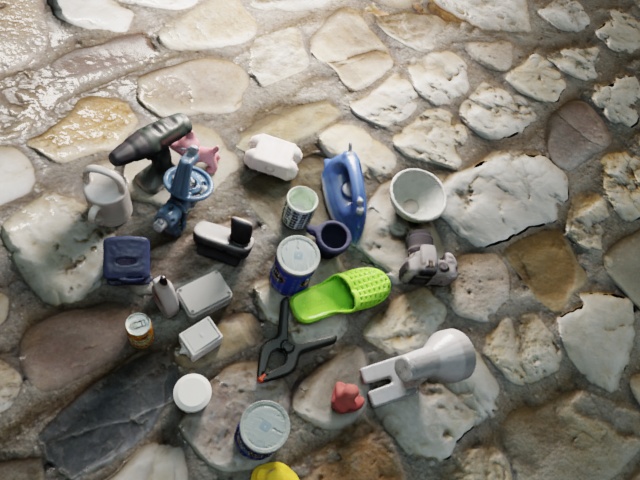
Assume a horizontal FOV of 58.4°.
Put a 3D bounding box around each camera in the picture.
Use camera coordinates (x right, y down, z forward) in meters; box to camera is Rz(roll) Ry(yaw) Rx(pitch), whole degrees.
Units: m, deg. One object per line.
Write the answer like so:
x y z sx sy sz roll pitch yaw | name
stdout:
0.284 0.041 1.499 0.143 0.100 0.137 6 63 -11 | camera

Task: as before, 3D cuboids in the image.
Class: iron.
0.084 -0.125 1.508 0.119 0.141 0.258 -4 66 -15 | iron

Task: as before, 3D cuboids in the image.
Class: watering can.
-0.497 -0.124 1.337 0.101 0.194 0.173 -1 65 -14 | watering can

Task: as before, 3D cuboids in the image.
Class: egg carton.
-0.126 -0.222 1.546 0.150 0.069 0.107 17 62 -5 | egg carton

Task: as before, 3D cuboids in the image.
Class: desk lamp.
0.222 0.292 1.296 0.203 0.213 0.118 -14 68 -19 | desk lamp

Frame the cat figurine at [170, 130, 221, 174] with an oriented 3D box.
-0.320 -0.236 1.478 0.128 0.117 0.067 8 63 -10 | cat figurine

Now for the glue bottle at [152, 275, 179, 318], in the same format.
-0.345 0.114 1.269 0.037 0.173 0.078 -33 75 -25 | glue bottle

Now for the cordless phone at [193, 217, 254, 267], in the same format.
-0.225 -0.023 1.359 0.147 0.185 0.094 16 62 -5 | cordless phone

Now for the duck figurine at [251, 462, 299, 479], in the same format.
-0.089 0.501 1.191 0.104 0.086 0.077 18 62 -4 | duck figurine

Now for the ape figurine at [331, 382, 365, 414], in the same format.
0.064 0.353 1.297 0.076 0.092 0.077 -29 74 -24 | ape figurine

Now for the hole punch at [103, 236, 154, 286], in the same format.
-0.443 0.049 1.324 0.109 0.091 0.101 -1 65 -14 | hole punch

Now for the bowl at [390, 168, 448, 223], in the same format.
0.262 -0.110 1.582 0.167 0.074 0.167 6 63 -11 | bowl

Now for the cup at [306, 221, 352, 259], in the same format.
0.013 0.005 1.454 0.118 0.095 0.092 21 61 -3 | cup

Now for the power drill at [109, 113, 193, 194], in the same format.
-0.406 -0.204 1.390 0.075 0.208 0.230 39 62 8 | power drill

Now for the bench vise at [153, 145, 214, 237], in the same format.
-0.319 -0.114 1.361 0.121 0.219 0.207 11 62 -8 | bench vise
